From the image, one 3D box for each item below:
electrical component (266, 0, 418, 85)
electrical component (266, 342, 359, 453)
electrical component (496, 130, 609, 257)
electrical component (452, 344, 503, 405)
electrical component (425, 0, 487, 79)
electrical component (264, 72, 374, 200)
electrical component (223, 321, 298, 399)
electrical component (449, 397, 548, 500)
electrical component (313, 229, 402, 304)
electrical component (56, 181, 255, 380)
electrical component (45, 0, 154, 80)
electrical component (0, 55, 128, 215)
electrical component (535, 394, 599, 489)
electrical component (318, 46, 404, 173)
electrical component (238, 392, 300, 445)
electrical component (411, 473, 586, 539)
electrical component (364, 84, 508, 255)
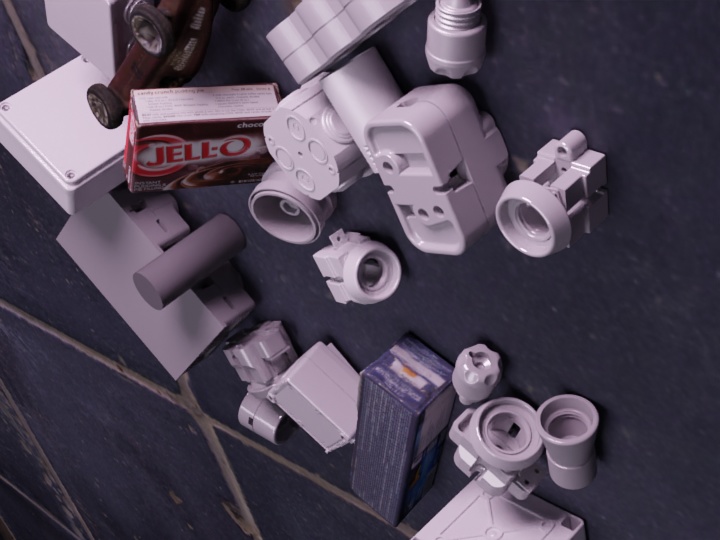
[{"bbox_3d":[-0.018,-0.172,0.656,0.073,0.052,0.138,55,150,-7],"label":"electrical component"},{"bbox_3d":[-0.026,0.119,0.988,0.096,0.061,0.062,43,151,-2],"label":"electrical component"},{"bbox_3d":[0.112,-0.039,0.622,0.048,0.055,0.066,24,141,39],"label":"electrical component"},{"bbox_3d":[0.086,0.084,0.814,0.035,0.035,0.061,40,151,18],"label":"electrical component"},{"bbox_3d":[0.055,-0.141,0.608,0.035,0.035,0.061,33,144,29],"label":"electrical component"},{"bbox_3d":[-0.024,-0.093,0.753,0.080,0.051,0.080,34,147,27],"label":"electrical component"},{"bbox_3d":[-0.092,0.087,1.040,0.078,0.058,0.057,-5,116,56],"label":"electrical component"},{"bbox_3d":[0.108,0.131,0.816,0.078,0.058,0.057,41,152,17],"label":"electrical component"},{"bbox_3d":[0.000,0.000,0.830,0.055,0.048,0.066,11,132,59],"label":"electrical component"},{"bbox_3d":[-0.198,-0.001,1.054,0.186,0.060,0.105,49,131,4],"label":"electrical component"},{"bbox_3d":[-0.211,-0.217,0.874,0.100,0.048,0.099,41,149,18],"label":"electrical component"},{"bbox_3d":[-0.255,-0.124,0.977,0.109,0.109,0.056,45,152,11],"label":"electrical component"},{"bbox_3d":[0.150,0.126,0.768,0.044,0.044,0.065,26,147,37],"label":"electrical component"},{"bbox_3d":[0.012,-0.100,0.703,0.081,0.043,0.043,58,150,-12],"label":"electrical component"},{"bbox_3d":[-0.090,0.147,1.108,0.047,0.055,0.055,29,144,27],"label":"electrical component"},{"bbox_3d":[0.111,0.231,0.870,0.109,0.109,0.056,21,136,42],"label":"electrical component"},{"bbox_3d":[0.052,-0.065,0.670,0.054,0.059,0.095,7,129,51],"label":"electrical component"}]
